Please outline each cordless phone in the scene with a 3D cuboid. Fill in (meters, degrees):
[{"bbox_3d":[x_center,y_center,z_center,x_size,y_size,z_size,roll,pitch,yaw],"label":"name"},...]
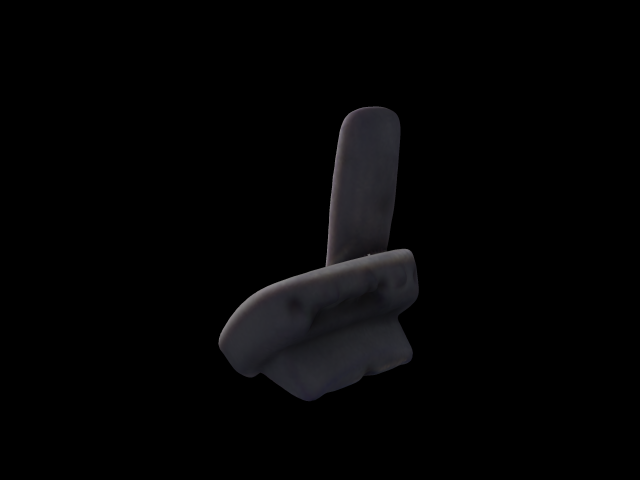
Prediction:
[{"bbox_3d":[0.004,0.001,0.400,0.093,0.185,0.148,11,17,42],"label":"cordless phone"}]
